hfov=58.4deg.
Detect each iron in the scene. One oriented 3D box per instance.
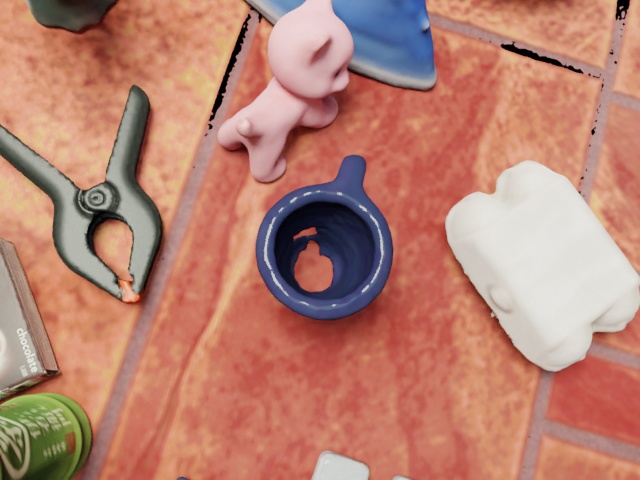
[{"bbox_3d":[0.010,-0.233,0.440,0.258,0.141,0.119,42,79,3],"label":"iron"}]

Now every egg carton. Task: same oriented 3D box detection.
[{"bbox_3d":[0.170,0.019,0.445,0.107,0.069,0.150,-34,84,-10],"label":"egg carton"}]

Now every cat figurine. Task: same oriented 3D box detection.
[{"bbox_3d":[-0.022,-0.118,0.427,0.067,0.117,0.128,39,78,3],"label":"cat figurine"}]

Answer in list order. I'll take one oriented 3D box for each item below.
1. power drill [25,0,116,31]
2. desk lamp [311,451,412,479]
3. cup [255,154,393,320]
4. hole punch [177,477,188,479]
[{"bbox_3d":[-0.212,-0.252,0.387,0.076,0.208,0.229,-27,83,-9],"label":"power drill"},{"bbox_3d":[0.018,0.246,0.314,0.118,0.213,0.203,18,78,-1],"label":"desk lamp"},{"bbox_3d":[0.004,0.001,0.419,0.091,0.095,0.118,18,78,-2],"label":"cup"},{"bbox_3d":[-0.106,0.227,0.368,0.101,0.091,0.108,-22,82,-9],"label":"hole punch"}]
